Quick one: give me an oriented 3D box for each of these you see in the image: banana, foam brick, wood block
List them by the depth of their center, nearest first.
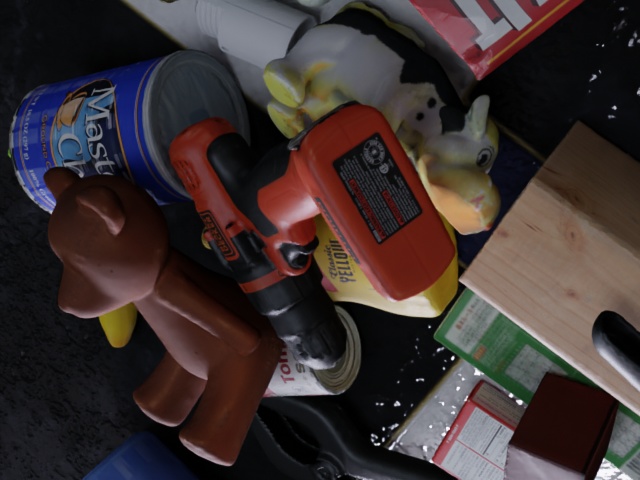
[{"bbox_3d":[0.198,0.038,0.616,0.206,0.090,0.090,37,131,8],"label":"wood block"},{"bbox_3d":[0.156,0.135,0.694,0.051,0.078,0.053,18,129,22],"label":"foam brick"},{"bbox_3d":[-0.191,0.003,0.890,0.070,0.037,0.198,-1,117,53],"label":"banana"}]

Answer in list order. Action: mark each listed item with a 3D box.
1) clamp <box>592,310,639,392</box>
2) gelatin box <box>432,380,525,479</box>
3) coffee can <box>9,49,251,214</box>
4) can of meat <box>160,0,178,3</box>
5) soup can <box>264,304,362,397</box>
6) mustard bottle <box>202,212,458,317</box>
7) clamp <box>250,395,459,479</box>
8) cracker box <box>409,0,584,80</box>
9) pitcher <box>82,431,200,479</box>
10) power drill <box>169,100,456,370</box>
[{"bbox_3d":[0.226,0.098,0.547,0.120,0.039,0.171,-15,115,44],"label":"clamp"},{"bbox_3d":[0.135,0.154,0.770,0.089,0.030,0.073,32,129,13],"label":"gelatin box"},{"bbox_3d":[-0.135,-0.072,0.758,0.141,0.102,0.103,-5,115,36],"label":"coffee can"},{"bbox_3d":[-0.129,-0.211,0.700,0.084,0.057,0.102,12,123,30],"label":"can of meat"},{"bbox_3d":[-0.028,0.085,0.809,0.102,0.068,0.068,-8,113,37],"label":"soup can"},{"bbox_3d":[-0.002,0.001,0.747,0.192,0.058,0.096,3,123,32],"label":"mustard bottle"},{"bbox_3d":[0.013,0.188,0.866,0.210,0.036,0.165,34,130,13],"label":"clamp"},{"bbox_3d":[0.076,-0.212,0.525,0.164,0.072,0.213,-37,100,32],"label":"cracker box"},{"bbox_3d":[-0.122,0.300,0.965,0.243,0.149,0.145,46,169,5],"label":"pitcher"},{"bbox_3d":[-0.004,0.001,0.636,0.184,0.057,0.188,58,151,-13],"label":"power drill"}]
